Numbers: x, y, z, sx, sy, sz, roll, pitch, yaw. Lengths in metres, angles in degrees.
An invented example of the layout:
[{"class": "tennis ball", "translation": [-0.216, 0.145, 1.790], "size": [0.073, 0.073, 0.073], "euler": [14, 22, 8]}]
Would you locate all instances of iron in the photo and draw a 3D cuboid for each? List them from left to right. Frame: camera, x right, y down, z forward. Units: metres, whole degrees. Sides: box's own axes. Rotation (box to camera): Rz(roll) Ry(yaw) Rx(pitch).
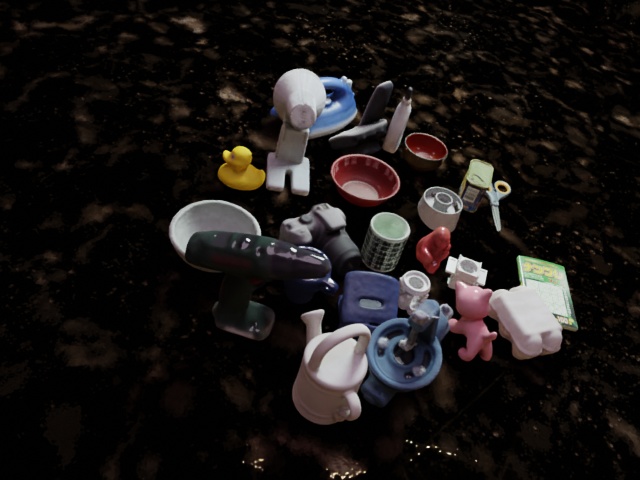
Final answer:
[{"class": "iron", "translation": [0.008, -0.355, 1.446], "size": [0.259, 0.141, 0.118], "euler": [-23, 56, -33]}]

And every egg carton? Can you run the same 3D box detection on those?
[{"class": "egg carton", "translation": [0.390, 0.157, 1.098], "size": [0.107, 0.069, 0.150], "euler": [-7, 49, -22]}]

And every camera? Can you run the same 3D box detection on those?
[{"class": "camera", "translation": [0.010, 0.004, 1.120], "size": [0.143, 0.101, 0.136], "euler": [-19, 54, -30]}]

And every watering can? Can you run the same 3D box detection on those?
[{"class": "watering can", "translation": [0.016, 0.186, 0.873], "size": [0.172, 0.194, 0.101], "euler": [39, 49, 23]}]

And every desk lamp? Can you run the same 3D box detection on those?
[{"class": "desk lamp", "translation": [-0.051, -0.244, 1.268], "size": [0.118, 0.213, 0.203], "euler": [6, 45, -9]}]

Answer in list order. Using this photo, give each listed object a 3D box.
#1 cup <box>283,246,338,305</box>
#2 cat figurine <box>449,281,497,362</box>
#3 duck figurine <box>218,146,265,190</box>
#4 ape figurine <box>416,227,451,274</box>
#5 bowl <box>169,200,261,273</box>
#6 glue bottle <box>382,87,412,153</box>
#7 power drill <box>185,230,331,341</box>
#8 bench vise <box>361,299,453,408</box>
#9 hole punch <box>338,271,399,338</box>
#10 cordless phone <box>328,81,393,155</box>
[{"class": "cup", "translation": [-0.020, 0.079, 1.040], "size": [0.117, 0.095, 0.092], "euler": [35, 47, 19]}, {"class": "cat figurine", "translation": [0.286, 0.141, 1.050], "size": [0.067, 0.118, 0.127], "euler": [-3, 47, -18]}, {"class": "duck figurine", "translation": [-0.168, -0.162, 1.244], "size": [0.104, 0.086, 0.077], "euler": [16, 44, 1]}, {"class": "ape figurine", "translation": [0.240, 0.012, 1.184], "size": [0.078, 0.092, 0.076], "euler": [-7, 49, -22]}, {"class": "bowl", "translation": [-0.198, 0.005, 1.078], "size": [0.167, 0.075, 0.167], "euler": [8, 45, -8]}, {"class": "glue bottle", "translation": [0.202, -0.305, 1.428], "size": [0.037, 0.173, 0.078], "euler": [23, 45, 8]}, {"class": "power drill", "translation": [-0.109, 0.071, 0.942], "size": [0.229, 0.208, 0.075], "euler": [17, 44, 1]}, {"class": "bench vise", "translation": [0.152, 0.148, 0.931], "size": [0.121, 0.220, 0.208], "euler": [24, 45, 9]}, {"class": "hole punch", "translation": [0.090, 0.119, 1.034], "size": [0.109, 0.091, 0.101], "euler": [8, 45, -7]}, {"class": "cordless phone", "translation": [0.105, -0.295, 1.383], "size": [0.094, 0.185, 0.148], "euler": [39, 49, 23]}]
